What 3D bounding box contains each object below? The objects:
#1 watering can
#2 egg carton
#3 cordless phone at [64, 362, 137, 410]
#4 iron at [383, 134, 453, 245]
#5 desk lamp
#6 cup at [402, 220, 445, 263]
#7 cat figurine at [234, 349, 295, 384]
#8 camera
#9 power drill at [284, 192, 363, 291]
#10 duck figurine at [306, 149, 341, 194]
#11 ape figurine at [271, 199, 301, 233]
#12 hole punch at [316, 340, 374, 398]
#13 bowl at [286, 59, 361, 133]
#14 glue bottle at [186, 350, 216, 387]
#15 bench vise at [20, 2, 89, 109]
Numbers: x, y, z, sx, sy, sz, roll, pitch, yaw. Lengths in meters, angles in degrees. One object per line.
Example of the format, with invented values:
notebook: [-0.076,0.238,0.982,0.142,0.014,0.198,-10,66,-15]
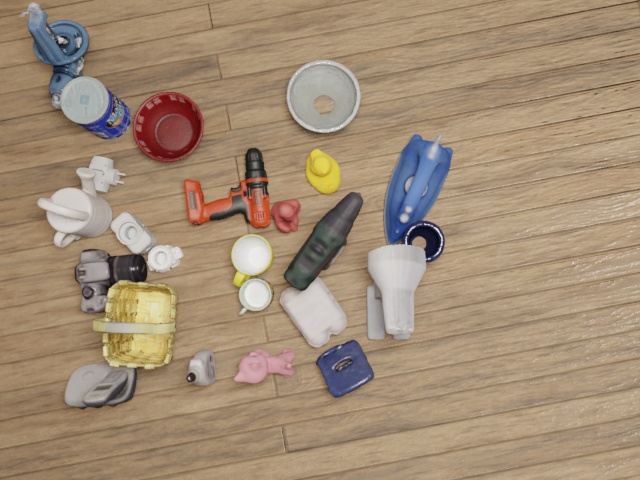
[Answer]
watering can: [-0.532,-0.070,1.235,0.101,0.194,0.173,1,86,1]
egg carton: [-0.013,0.156,1.273,0.107,0.069,0.150,-37,86,-2]
cordless phone: [-0.479,0.316,1.210,0.147,0.185,0.094,-9,86,0]
iron: [0.208,-0.109,1.253,0.118,0.141,0.258,22,86,3]
desk lamp: [0.158,0.116,1.202,0.118,0.213,0.203,-1,86,1]
cup: [0.212,0.014,1.268,0.118,0.095,0.092,-32,86,-1]
cat figurine: [-0.120,0.275,1.242,0.127,0.118,0.067,-3,86,1]
camera: [-0.460,0.087,1.269,0.137,0.101,0.143,-6,86,1]
power drill: [0.011,0.004,1.214,0.075,0.208,0.230,35,87,4]
duck figurine: [0.007,-0.157,1.287,0.077,0.086,0.104,-25,86,-1]
ape figurine: [-0.074,-0.059,1.279,0.076,0.092,0.078,41,88,4]
hole punch: [0.053,0.280,1.253,0.108,0.091,0.101,-28,86,-1]
bowl: [0.009,-0.318,1.305,0.167,0.075,0.167,0,86,1]
glue bottle: [-0.257,0.280,1.216,0.037,0.173,0.078,-6,86,1]
bench vise: [-0.562,-0.403,1.246,0.121,0.220,0.207,-16,86,0]
